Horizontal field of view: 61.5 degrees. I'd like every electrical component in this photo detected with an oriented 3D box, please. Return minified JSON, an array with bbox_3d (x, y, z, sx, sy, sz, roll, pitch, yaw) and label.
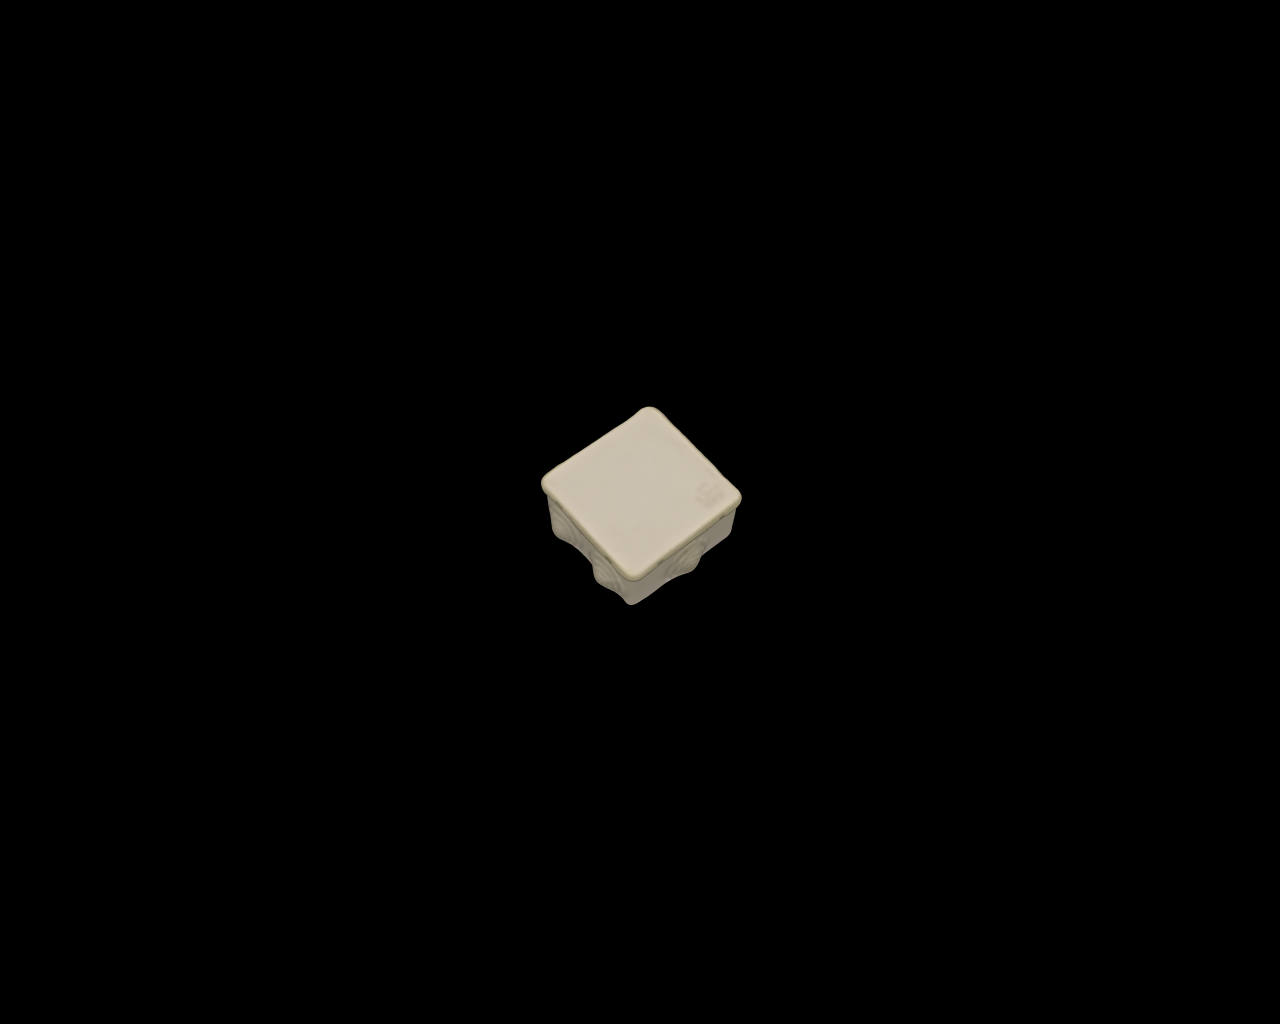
[{"bbox_3d":[0.001,-0.003,0.650,0.100,0.100,0.048,-36,-24,-18],"label":"electrical component"}]
